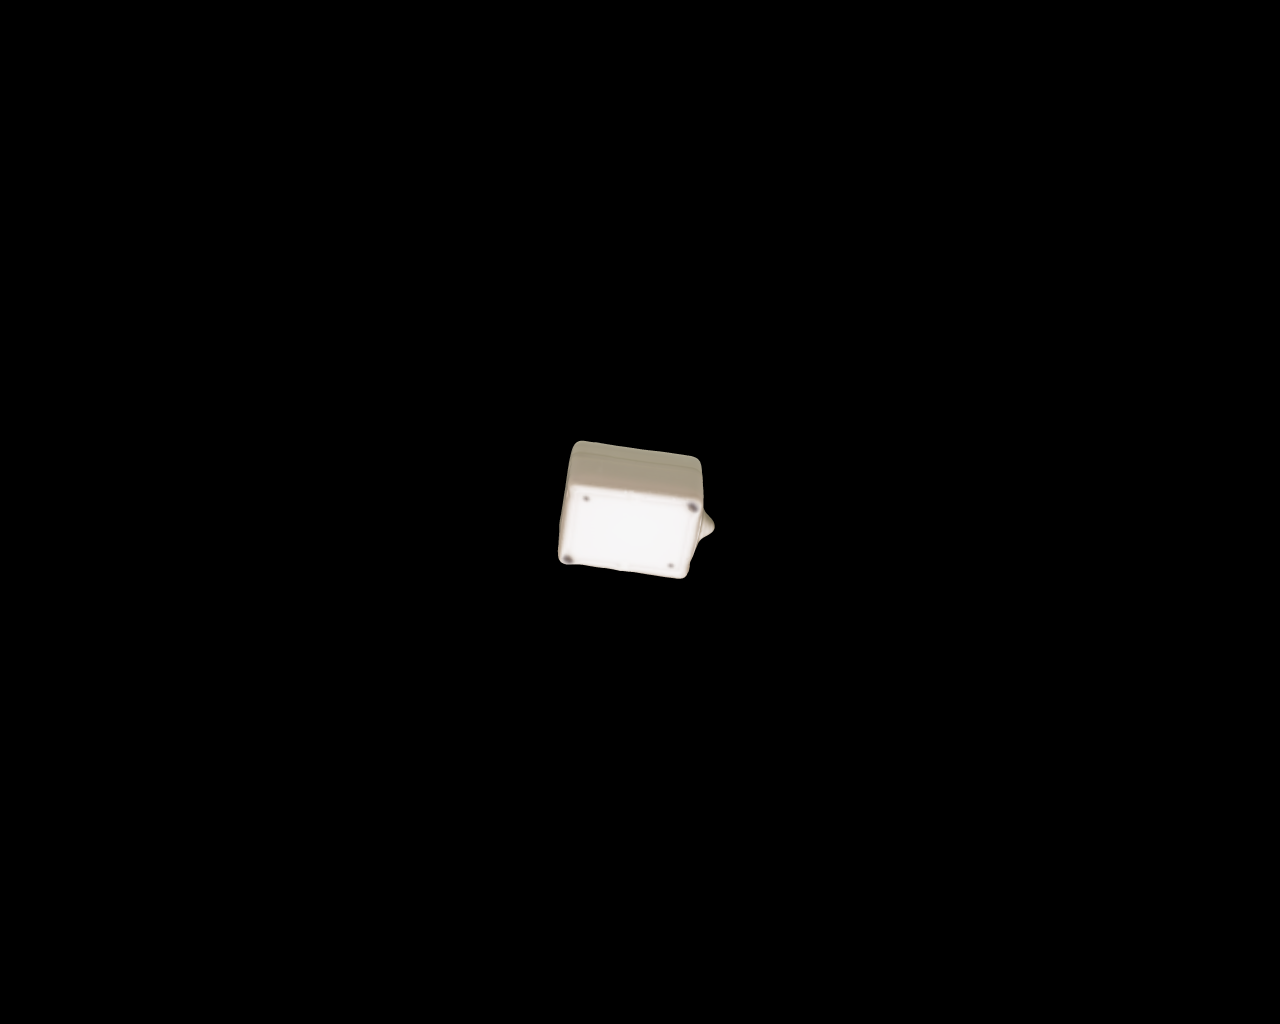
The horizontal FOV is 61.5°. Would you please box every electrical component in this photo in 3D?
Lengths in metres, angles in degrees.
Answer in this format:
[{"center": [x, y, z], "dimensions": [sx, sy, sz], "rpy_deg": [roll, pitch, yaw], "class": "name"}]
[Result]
[{"center": [0.001, -0.003, 0.650], "dimensions": [0.096, 0.061, 0.061], "rpy_deg": [8, 34, -5], "class": "electrical component"}]
